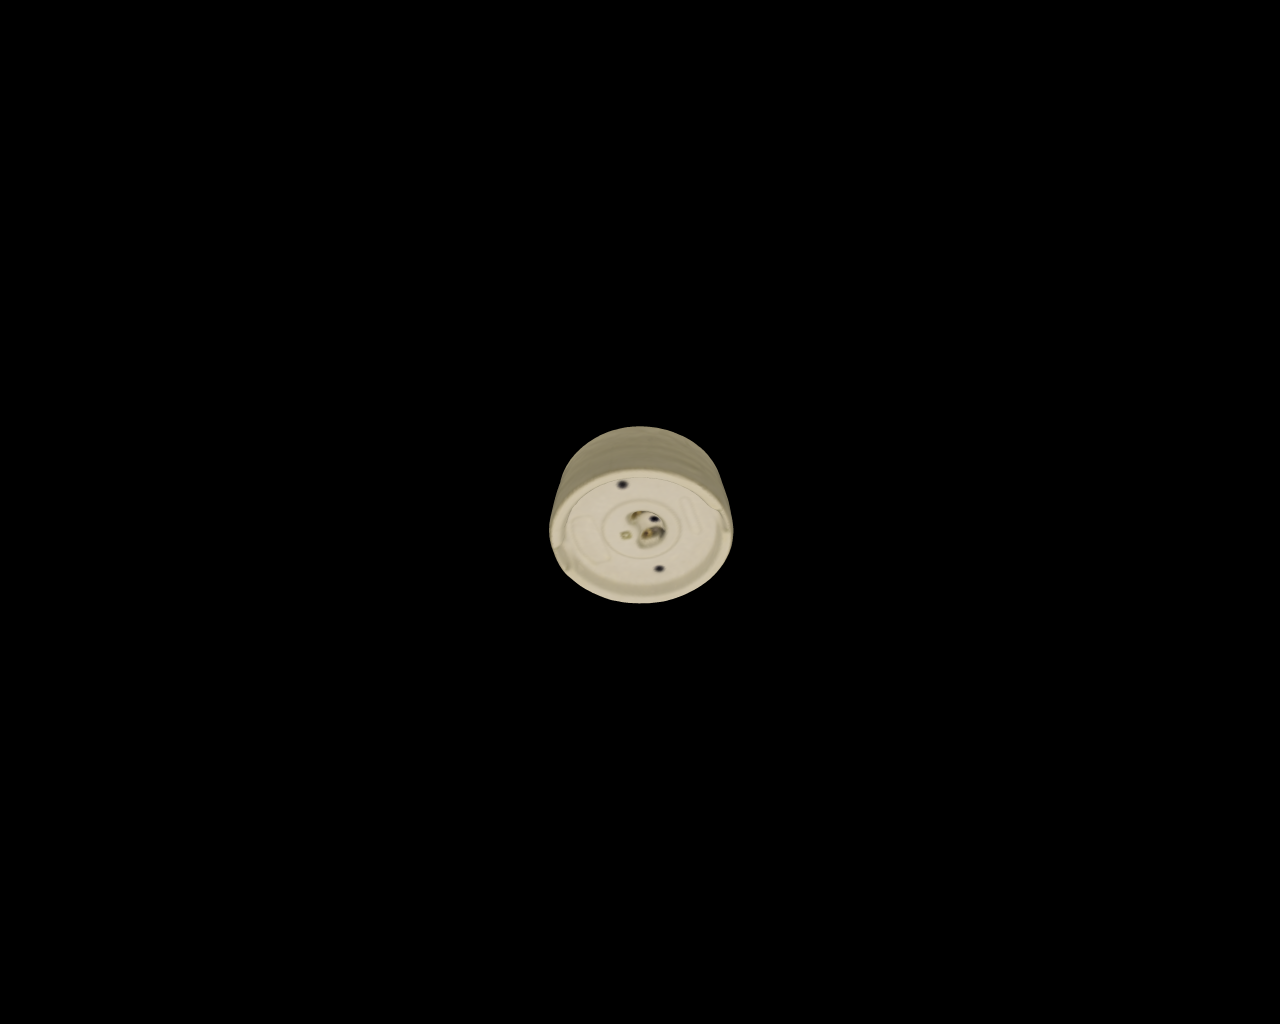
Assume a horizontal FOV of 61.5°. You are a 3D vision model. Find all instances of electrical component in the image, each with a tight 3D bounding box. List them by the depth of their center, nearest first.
[{"bbox_3d":[0.001,-0.003,0.650,0.108,0.108,0.060,0,41,0],"label":"electrical component"}]
